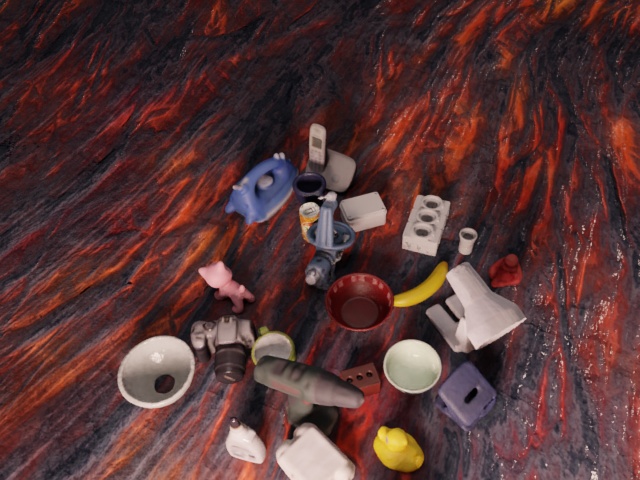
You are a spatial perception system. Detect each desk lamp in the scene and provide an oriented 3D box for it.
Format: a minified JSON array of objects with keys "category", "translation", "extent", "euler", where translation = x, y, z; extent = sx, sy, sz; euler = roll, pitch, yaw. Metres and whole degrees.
[{"category":"desk lamp","translation":[0.326,0.157,1.227],"extent":[0.118,0.214,0.202],"euler":[-25,53,-16]}]

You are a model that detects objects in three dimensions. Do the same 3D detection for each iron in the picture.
[{"category":"iron","translation":[-0.149,-0.165,1.573],"extent":[0.118,0.141,0.259],"euler":[28,58,25]}]

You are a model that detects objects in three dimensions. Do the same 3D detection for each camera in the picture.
[{"category":"camera","translation":[-0.216,0.242,1.270],"extent":[0.143,0.101,0.136],"euler":[-5,50,0]}]

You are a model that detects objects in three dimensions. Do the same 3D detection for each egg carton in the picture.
[{"category":"egg carton","translation":[-0.011,0.436,1.116],"extent":[0.107,0.069,0.150],"euler":[-39,58,-25]}]

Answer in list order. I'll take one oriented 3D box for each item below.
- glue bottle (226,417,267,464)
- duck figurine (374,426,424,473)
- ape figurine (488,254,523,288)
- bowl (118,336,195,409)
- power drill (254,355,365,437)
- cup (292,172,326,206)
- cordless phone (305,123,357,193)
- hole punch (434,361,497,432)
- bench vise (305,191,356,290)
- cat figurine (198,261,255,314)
[{"category":"glue bottle","translation":[-0.151,0.381,1.105],"extent":[0.078,0.173,0.037],"euler":[11,52,14]},{"category":"duck figurine","translation":[0.155,0.402,1.121],"extent":[0.104,0.086,0.078],"euler":[26,57,23]},{"category":"ape figurine","translation":[0.449,0.068,1.370],"extent":[0.077,0.092,0.076],"euler":[28,58,24]},{"category":"bowl","translation":[-0.348,0.298,1.251],"extent":[0.167,0.075,0.167],"euler":[-2,51,3]},{"category":"power drill","translation":[-0.017,0.310,1.130],"extent":[0.229,0.209,0.076],"euler":[17,54,18]},{"category":"cup","translation":[-0.018,-0.116,1.553],"extent":[0.092,0.095,0.117],"euler":[-32,55,-20]},{"category":"cordless phone","translation":[0.029,-0.230,1.585],"extent":[0.147,0.185,0.094],"euler":[21,55,20]},{"category":"hole punch","translation":[0.303,0.319,1.175],"extent":[0.109,0.091,0.100],"euler":[-39,58,-24]},{"category":"bench vise","translation":[0.025,0.005,1.370],"extent":[0.121,0.220,0.207],"euler":[0,51,4]},{"category":"cat figurine","translation":[-0.225,0.101,1.376],"extent":[0.127,0.118,0.067],"euler":[28,58,24]}]
